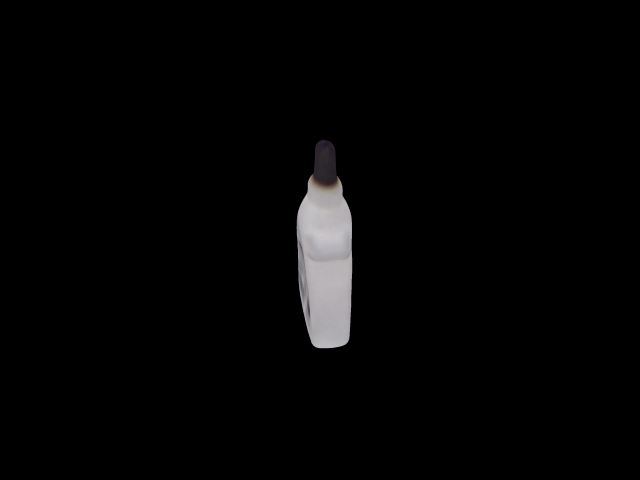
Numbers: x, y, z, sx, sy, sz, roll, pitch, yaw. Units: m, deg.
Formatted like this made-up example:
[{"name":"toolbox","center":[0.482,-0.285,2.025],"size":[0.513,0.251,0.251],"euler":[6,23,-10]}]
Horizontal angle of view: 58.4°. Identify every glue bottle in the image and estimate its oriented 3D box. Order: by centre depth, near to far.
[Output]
[{"name":"glue bottle","center":[0.004,0.001,0.400],"size":[0.037,0.173,0.078],"euler":[-7,49,-6]}]
